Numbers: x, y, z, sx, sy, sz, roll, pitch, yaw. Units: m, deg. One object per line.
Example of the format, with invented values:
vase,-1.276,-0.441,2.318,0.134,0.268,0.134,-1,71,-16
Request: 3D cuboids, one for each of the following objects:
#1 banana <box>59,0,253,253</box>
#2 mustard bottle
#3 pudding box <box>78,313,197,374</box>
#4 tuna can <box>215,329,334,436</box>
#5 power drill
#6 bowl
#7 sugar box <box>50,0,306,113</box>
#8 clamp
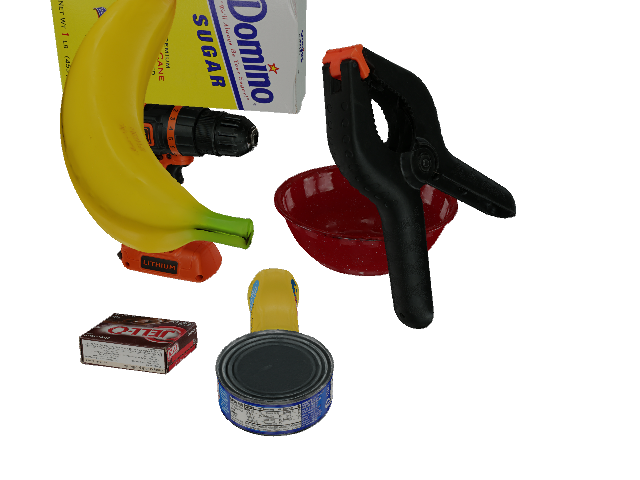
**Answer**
banana,-0.085,-0.057,0.489,0.069,0.037,0.198,-5,46,-17
mustard bottle,-0.050,0.085,1.142,0.058,0.096,0.191,0,28,-4
pudding box,-0.214,0.121,1.258,0.114,0.039,0.090,3,14,16
tuna can,-0.033,0.103,0.778,0.086,0.034,0.086,0,31,0
power drill,-0.144,-0.053,1.079,0.185,0.188,0.057,10,30,21
bowl,0.039,-0.013,0.944,0.162,0.055,0.162,1,26,-1
sugar box,-0.099,-0.144,0.764,0.176,0.093,0.048,5,34,8
clamp,0.048,-0.034,0.635,0.039,0.120,0.171,-10,-49,47
